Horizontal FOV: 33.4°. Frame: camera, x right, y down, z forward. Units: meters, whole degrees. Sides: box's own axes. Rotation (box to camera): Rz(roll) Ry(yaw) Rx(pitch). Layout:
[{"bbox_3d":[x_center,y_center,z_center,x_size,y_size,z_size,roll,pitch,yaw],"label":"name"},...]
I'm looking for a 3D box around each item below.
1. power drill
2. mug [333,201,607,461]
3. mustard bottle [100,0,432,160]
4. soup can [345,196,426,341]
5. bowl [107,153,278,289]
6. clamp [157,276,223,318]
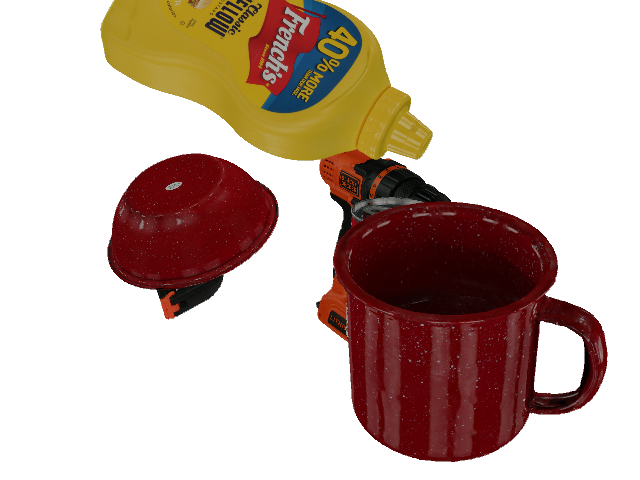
[{"bbox_3d":[0.057,0.013,1.039,0.057,0.188,0.185,-7,24,-31],"label":"power drill"},{"bbox_3d":[0.064,0.043,0.460,0.117,0.081,0.093,10,34,21],"label":"mug"},{"bbox_3d":[-0.023,-0.099,0.610,0.192,0.096,0.058,30,-26,11],"label":"mustard bottle"},{"bbox_3d":[0.054,0.026,0.793,0.068,0.102,0.068,2,21,-1],"label":"soup can"},{"bbox_3d":[-0.122,-0.029,0.947,0.162,0.055,0.162,-11,37,9],"label":"bowl"},{"bbox_3d":[-0.132,0.026,1.246,0.120,0.039,0.171,-6,38,19],"label":"clamp"}]
